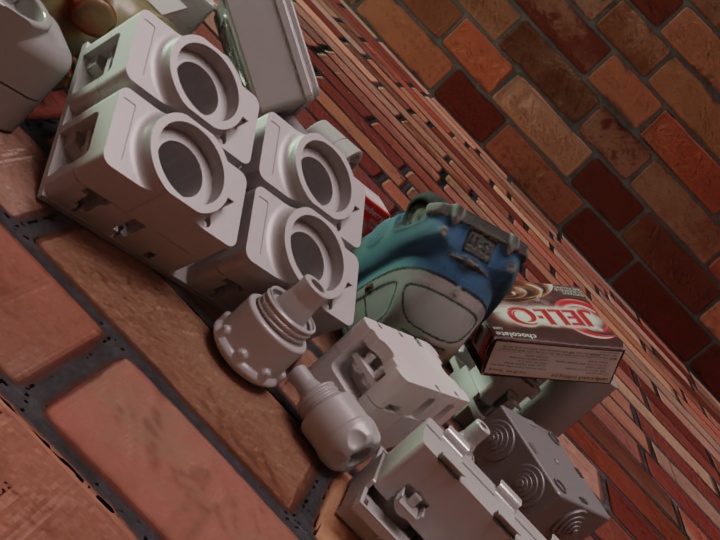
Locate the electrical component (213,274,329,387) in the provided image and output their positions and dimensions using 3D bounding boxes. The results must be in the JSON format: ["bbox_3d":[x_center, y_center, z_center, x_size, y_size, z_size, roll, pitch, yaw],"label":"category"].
[{"bbox_3d":[-0.044,0.029,0.576,0.048,0.062,0.048,44,14,-14],"label":"electrical component"}]

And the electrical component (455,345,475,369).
[{"bbox_3d":[0.081,0.053,0.906,0.138,0.052,0.073,47,14,-2],"label":"electrical component"}]

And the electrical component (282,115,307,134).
[{"bbox_3d":[-0.058,-0.094,0.920,0.077,0.043,0.079,51,15,18],"label":"electrical component"}]

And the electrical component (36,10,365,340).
[{"bbox_3d":[-0.075,-0.046,0.605,0.186,0.060,0.105,36,46,-38],"label":"electrical component"}]

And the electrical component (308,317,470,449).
[{"bbox_3d":[0.015,0.072,0.647,0.089,0.056,0.050,26,25,-56],"label":"electrical component"}]

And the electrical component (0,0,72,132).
[{"bbox_3d":[-0.198,-0.122,0.544,0.095,0.059,0.053,32,20,-47],"label":"electrical component"}]

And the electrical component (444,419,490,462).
[{"bbox_3d":[0.050,0.111,0.632,0.035,0.061,0.035,43,15,-14],"label":"electrical component"}]

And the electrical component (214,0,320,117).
[{"bbox_3d":[-0.084,-0.187,0.937,0.109,0.056,0.108,-177,-111,-78],"label":"electrical component"}]

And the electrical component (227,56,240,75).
[{"bbox_3d":[-0.128,-0.166,0.915,0.048,0.048,0.062,42,7,-21],"label":"electrical component"}]

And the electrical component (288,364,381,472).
[{"bbox_3d":[-0.018,0.077,0.580,0.061,0.035,0.035,51,14,25],"label":"electrical component"}]

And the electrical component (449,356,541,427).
[{"bbox_3d":[0.104,0.093,0.841,0.042,0.064,0.081,41,15,-28],"label":"electrical component"}]

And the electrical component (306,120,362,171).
[{"bbox_3d":[-0.033,-0.108,1.014,0.047,0.055,0.055,46,13,10],"label":"electrical component"}]

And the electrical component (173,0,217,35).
[{"bbox_3d":[-0.183,-0.250,0.943,0.096,0.061,0.061,38,16,-34],"label":"electrical component"}]

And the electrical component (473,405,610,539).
[{"bbox_3d":[0.123,0.151,0.768,0.100,0.048,0.099,32,20,-47],"label":"electrical component"}]

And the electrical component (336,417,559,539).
[{"bbox_3d":[0.055,0.141,0.556,0.121,0.063,0.078,47,14,-2],"label":"electrical component"}]

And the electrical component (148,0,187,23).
[{"bbox_3d":[-0.209,-0.220,0.781,0.150,0.062,0.089,44,14,-10],"label":"electrical component"}]
